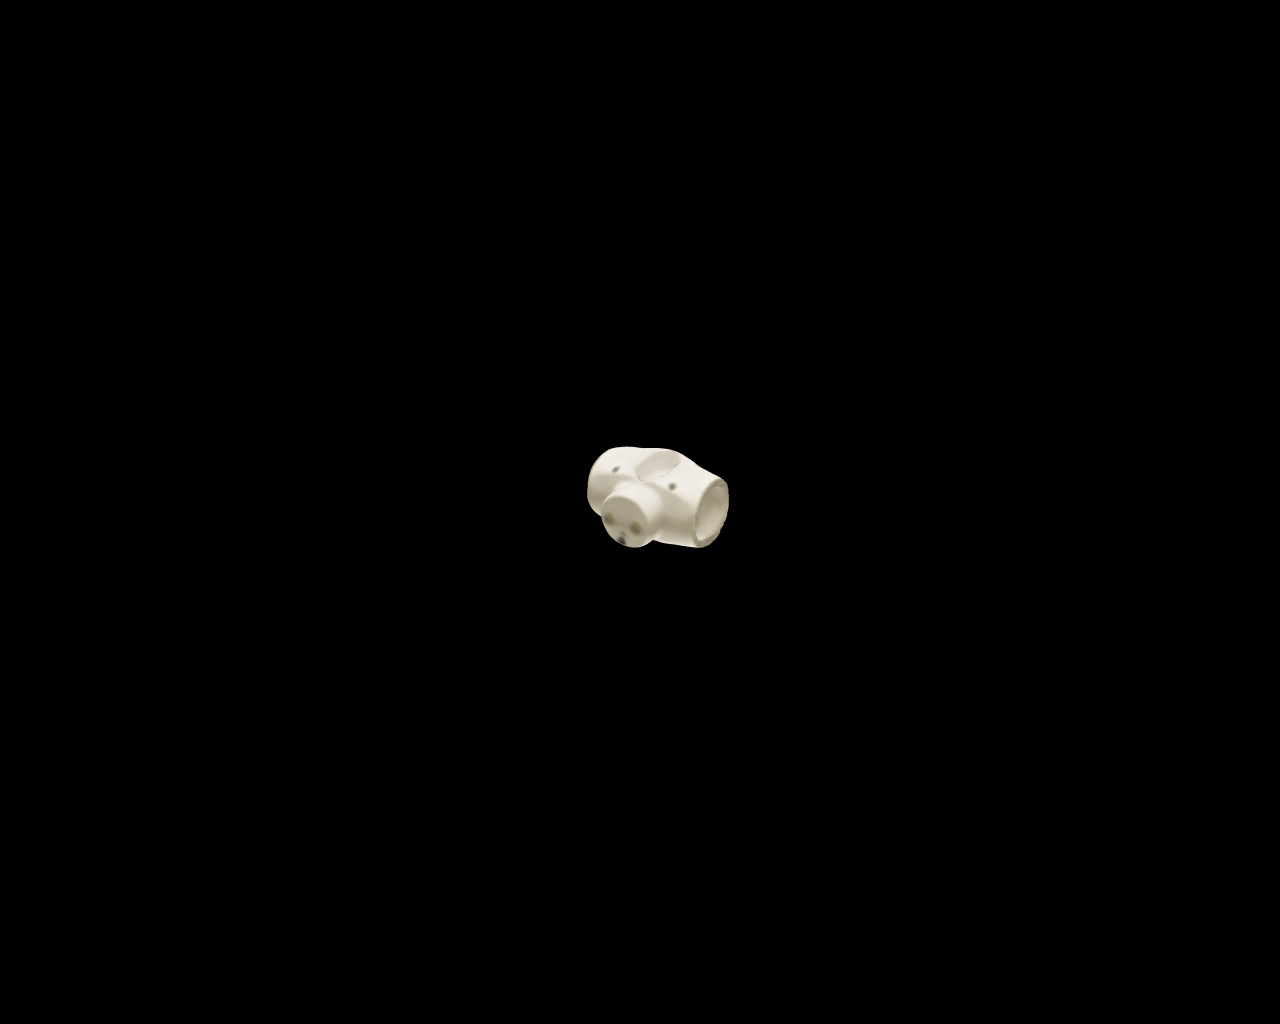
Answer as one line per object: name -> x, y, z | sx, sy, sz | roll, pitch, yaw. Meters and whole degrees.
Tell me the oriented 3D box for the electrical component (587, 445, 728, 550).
electrical component -> 0.001, -0.003, 0.650 | 0.077, 0.043, 0.079 | 20, 36, 29
